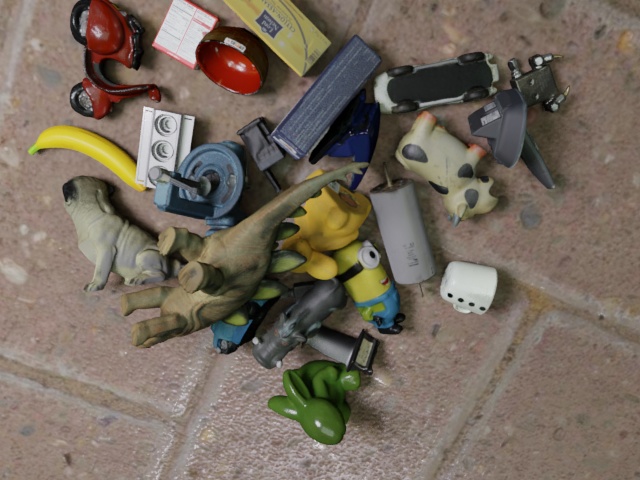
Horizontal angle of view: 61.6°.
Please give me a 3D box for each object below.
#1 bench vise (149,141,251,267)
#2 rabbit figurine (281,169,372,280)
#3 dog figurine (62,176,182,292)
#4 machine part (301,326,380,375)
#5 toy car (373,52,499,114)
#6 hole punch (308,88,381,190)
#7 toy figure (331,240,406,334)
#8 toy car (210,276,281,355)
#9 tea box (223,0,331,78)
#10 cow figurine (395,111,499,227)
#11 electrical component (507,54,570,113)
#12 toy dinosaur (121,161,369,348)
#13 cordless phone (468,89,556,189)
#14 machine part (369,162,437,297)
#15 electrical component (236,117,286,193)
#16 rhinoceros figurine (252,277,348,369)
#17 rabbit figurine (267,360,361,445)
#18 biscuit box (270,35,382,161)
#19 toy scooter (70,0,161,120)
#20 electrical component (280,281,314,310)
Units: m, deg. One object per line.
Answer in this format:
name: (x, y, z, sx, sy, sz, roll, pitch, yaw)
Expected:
bench vise: (-0.179, -0.054, 0.819, 0.129, 0.240, 0.223, 15, 90, 21)
rabbit figurine: (-0.002, -0.003, 0.887, 0.122, 0.162, 0.173, 32, 120, -22)
dog figurine: (-0.328, -0.017, 0.894, 0.172, 0.121, 0.190, -5, 88, -34)
machine part: (0.037, 0.189, 0.972, 0.139, 0.084, 0.039, 20, 146, 1)
toy car: (0.186, -0.250, 0.861, 0.202, 0.056, 0.073, -11, 99, 0)
hole punch: (0.056, -0.155, 0.840, 0.092, 0.142, 0.116, 37, 130, -10)
toy figure: (0.085, 0.083, 0.936, 0.089, 0.082, 0.180, -25, 107, 3)
toy car: (-0.146, 0.114, 0.934, 0.103, 0.109, 0.161, 38, 114, 12)
tea box: (-0.066, -0.328, 0.809, 0.169, 0.098, 0.068, 41, 100, -10)
cow figurine: (0.212, -0.108, 0.884, 0.195, 0.085, 0.127, 34, 103, -7)
electrical component: (0.355, -0.253, 0.869, 0.078, 0.045, 0.102, -19, 105, 2)
toy dinosaur: (-0.129, 0.038, 0.755, 0.471, 0.198, 0.105, -41, 62, 31)
cordless phone: (0.321, -0.139, 0.848, 0.089, 0.147, 0.184, -34, 106, 24)
machine part: (0.142, -0.014, 0.911, 0.079, 0.079, 0.243, -16, 105, 3)
electrical component: (-0.083, -0.138, 0.872, 0.048, 0.075, 0.119, -32, 100, 7)
rhinoceros figurine: (-0.031, 0.138, 0.897, 0.190, 0.112, 0.073, -43, 89, -4)
rabbit figurine: (-0.001, 0.279, 0.939, 0.159, 0.170, 0.121, 24, 103, -9)
biscuit box: (0.011, -0.218, 0.827, 0.063, 0.059, 0.202, 41, 80, -12)
toy scooter: (-0.310, -0.272, 0.828, 0.135, 0.075, 0.183, 9, 108, -4)
electrical component: (-0.024, 0.108, 0.968, 0.094, 0.021, 0.063, -9, 105, 0)
